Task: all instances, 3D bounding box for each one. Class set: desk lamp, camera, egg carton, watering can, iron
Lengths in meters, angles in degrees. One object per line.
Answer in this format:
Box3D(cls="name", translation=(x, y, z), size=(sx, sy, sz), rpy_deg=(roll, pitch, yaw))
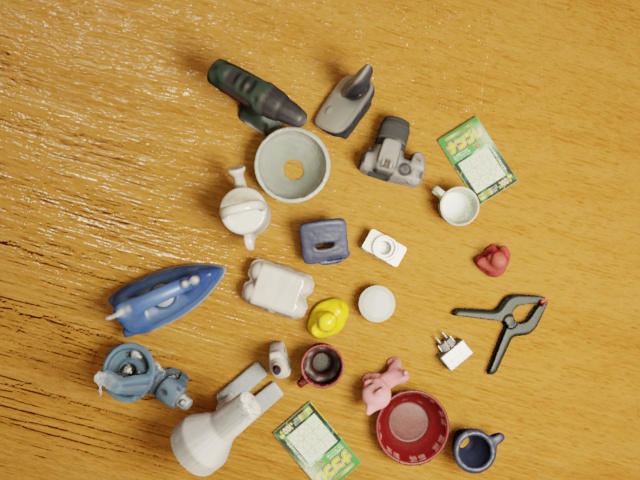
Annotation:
Box3D(cls="desk lamp", translation=(-0.186, 0.361, 1.171), size=(0.203, 0.213, 0.118), rpy_deg=(-41, 89, -3))
Box3D(cls="camera", translation=(0.170, -0.199, 1.268), size=(0.143, 0.100, 0.137), rpy_deg=(16, 87, -1))
Box3D(cls="egg carton", translation=(-0.093, 0.109, 1.259), size=(0.150, 0.069, 0.107), rpy_deg=(17, 87, -1))
Box3D(cls="watering can", translation=(-0.163, -0.067, 1.203), size=(0.101, 0.194, 0.173), rpy_deg=(-32, 88, -3))
Box3D(cls="iron", translation=(-0.326, 0.114, 1.215), size=(0.258, 0.141, 0.119), rpy_deg=(-26, 88, -3))

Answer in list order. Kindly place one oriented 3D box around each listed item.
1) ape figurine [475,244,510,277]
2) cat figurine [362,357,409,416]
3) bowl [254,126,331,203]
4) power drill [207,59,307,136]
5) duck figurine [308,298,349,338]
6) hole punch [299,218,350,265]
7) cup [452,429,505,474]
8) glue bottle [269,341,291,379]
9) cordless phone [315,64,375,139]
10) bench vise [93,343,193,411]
Box3D(cls="ape figurine", translation=(0.388, 0.045, 1.267), size=(0.078, 0.092, 0.076), rpy_deg=(-6, 87, -2))
Box3D(cls="cat figurine", translation=(0.138, 0.316, 1.232), size=(0.128, 0.117, 0.067), rpy_deg=(-35, 88, -3))
Box3D(cls="bowl", translation=(-0.060, -0.161, 1.271), size=(0.167, 0.074, 0.167), rpy_deg=(0, 87, -2))
Box3D(cls="power drill", translation=(-0.124, -0.288, 1.208), size=(0.229, 0.208, 0.076), rpy_deg=(31, 87, 0))
Box3D(cls="duck figurine", translation=(0.019, 0.173, 1.251), size=(0.104, 0.086, 0.077), rpy_deg=(-42, 89, -3))
Box3D(cls="hole punch", translation=(0.012, 0.004, 1.257), size=(0.108, 0.091, 0.101), rpy_deg=(-9, 87, -2))
Box3D(cls="cup", translation=(0.336, 0.441, 1.244), size=(0.118, 0.095, 0.092), rpy_deg=(-27, 88, -3))
Box3D(cls="glue bottle", translation=(-0.087, 0.260, 1.199), size=(0.037, 0.173, 0.078), rpy_deg=(-14, 87, -2))
Box3D(cls="cordless phone", translation=(0.057, -0.302, 1.227), size=(0.094, 0.185, 0.148), rpy_deg=(31, 87, 0))
Box3D(cls="bench vise", translation=(-0.359, 0.280, 1.166), size=(0.207, 0.219, 0.121), rpy_deg=(11, 87, -1))
